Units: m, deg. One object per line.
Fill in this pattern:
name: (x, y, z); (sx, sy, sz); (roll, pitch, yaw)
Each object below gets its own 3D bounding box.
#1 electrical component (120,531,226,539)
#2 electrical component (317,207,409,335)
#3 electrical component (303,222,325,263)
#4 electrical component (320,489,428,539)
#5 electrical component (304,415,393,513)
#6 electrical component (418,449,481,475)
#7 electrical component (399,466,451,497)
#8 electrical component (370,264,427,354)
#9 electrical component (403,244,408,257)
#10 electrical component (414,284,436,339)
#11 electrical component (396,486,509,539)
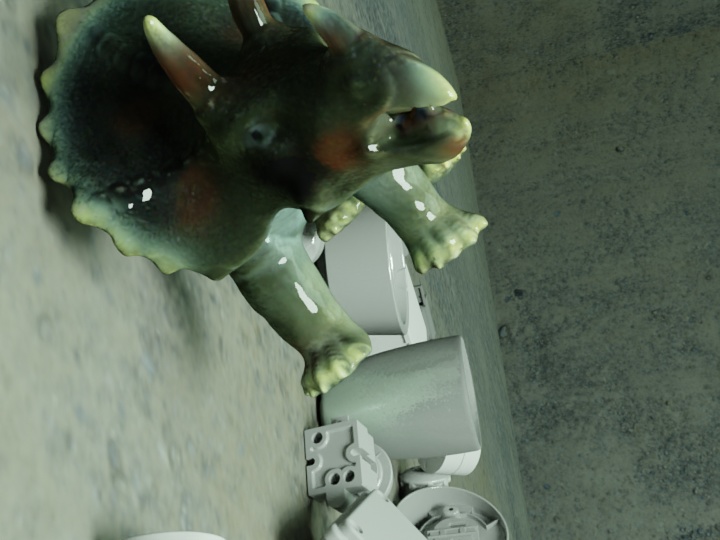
electrical component: (-0.070, 0.126, 0.356); (0.079, 0.044, 0.077); (61, 20, -61)
electrical component: (0.000, 0.000, 0.833); (0.108, 0.060, 0.108); (-7, 90, -82)
electrical component: (-0.043, -0.021, 0.675); (0.062, 0.043, 0.043); (-25, 104, -81)
electrical component: (0.017, 0.188, 0.612); (0.108, 0.056, 0.109); (45, 6, 8)
electrical component: (-0.007, 0.130, 0.705); (0.055, 0.048, 0.066); (50, 30, -55)
electrical component: (0.054, 0.129, 1.006); (0.052, 0.074, 0.138); (-59, -144, 33)
electrical component: (0.062, 0.216, 1.006); (0.048, 0.048, 0.062); (-23, 110, -80)
electrical component: (0.029, 0.057, 0.974); (0.099, 0.048, 0.099); (-89, 165, -49)
electrical component: (0.015, -0.050, 0.979); (0.076, 0.047, 0.083); (-21, 100, -67)
electrical component: (0.051, 0.061, 1.120); (0.063, 0.042, 0.081); (-66, 144, -67)
electrical component: (0.081, 0.238, 0.941); (0.099, 0.099, 0.064); (-86, 169, -55)
